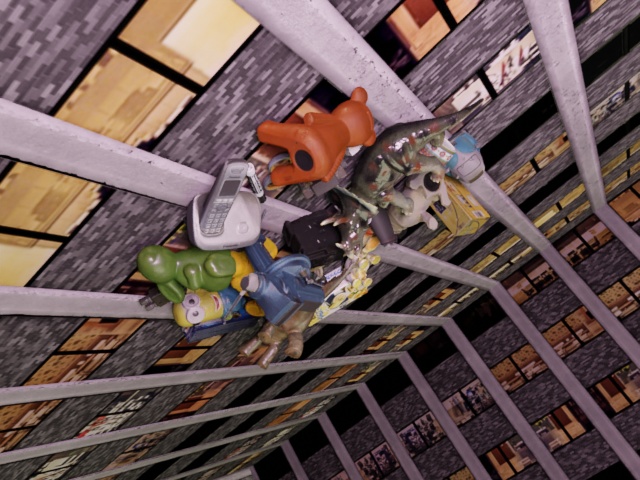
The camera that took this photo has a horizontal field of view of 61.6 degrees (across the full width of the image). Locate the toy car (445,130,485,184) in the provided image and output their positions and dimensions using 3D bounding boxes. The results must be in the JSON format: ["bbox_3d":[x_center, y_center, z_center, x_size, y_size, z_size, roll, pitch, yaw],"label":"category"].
[{"bbox_3d":[0.345,-0.185,1.295,0.109,0.103,0.161,-38,153,12],"label":"toy car"}]

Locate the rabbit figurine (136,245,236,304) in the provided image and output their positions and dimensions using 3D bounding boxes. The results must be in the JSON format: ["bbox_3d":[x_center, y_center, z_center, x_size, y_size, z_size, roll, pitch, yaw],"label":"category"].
[{"bbox_3d":[-0.262,0.043,1.018,0.170,0.121,0.159,4,148,-25],"label":"rabbit figurine"}]

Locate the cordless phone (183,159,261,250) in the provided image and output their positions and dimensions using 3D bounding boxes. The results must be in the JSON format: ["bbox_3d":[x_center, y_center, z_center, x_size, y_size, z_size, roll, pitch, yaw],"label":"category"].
[{"bbox_3d":[-0.149,-0.072,0.941,0.146,0.089,0.184,-6,140,-44],"label":"cordless phone"}]

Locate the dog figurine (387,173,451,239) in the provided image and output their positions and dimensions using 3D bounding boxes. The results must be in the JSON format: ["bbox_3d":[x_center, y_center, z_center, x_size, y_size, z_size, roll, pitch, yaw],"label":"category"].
[{"bbox_3d":[0.223,-0.094,1.359,0.172,0.121,0.191,-57,-165,-16],"label":"dog figurine"}]

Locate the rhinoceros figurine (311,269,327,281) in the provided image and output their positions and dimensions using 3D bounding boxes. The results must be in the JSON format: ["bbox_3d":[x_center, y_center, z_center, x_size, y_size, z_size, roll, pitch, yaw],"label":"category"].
[{"bbox_3d":[-0.033,0.115,1.426,0.112,0.073,0.190,-29,157,-11],"label":"rhinoceros figurine"}]

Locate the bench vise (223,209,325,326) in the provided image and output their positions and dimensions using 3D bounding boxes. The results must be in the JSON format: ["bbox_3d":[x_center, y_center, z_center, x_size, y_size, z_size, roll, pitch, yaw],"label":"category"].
[{"bbox_3d":[-0.099,0.061,1.054,0.223,0.241,0.128,5,131,-46],"label":"bench vise"}]

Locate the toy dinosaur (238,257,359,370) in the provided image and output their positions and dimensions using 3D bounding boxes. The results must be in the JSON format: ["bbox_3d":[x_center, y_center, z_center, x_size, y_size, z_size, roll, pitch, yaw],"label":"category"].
[{"bbox_3d":[-0.067,0.177,1.271,0.471,0.105,0.198,-34,-158,47],"label":"toy dinosaur"}]

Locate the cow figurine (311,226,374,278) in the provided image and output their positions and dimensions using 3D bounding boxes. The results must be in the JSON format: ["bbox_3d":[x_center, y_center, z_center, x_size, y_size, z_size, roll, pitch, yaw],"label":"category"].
[{"bbox_3d":[0.030,0.017,1.317,0.195,0.086,0.127,-21,149,-29],"label":"cow figurine"}]

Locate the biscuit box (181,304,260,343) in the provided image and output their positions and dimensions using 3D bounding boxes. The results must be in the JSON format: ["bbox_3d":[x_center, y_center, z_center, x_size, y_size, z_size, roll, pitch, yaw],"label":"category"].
[{"bbox_3d":[-0.244,0.197,1.344,0.202,0.059,0.062,-6,143,-44],"label":"biscuit box"}]

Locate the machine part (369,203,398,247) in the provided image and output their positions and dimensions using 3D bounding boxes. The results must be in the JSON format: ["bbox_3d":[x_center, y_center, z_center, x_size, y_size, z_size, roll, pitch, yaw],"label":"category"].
[{"bbox_3d":[0.138,-0.049,1.278,0.084,0.138,0.039,-32,-169,-9],"label":"machine part"}]

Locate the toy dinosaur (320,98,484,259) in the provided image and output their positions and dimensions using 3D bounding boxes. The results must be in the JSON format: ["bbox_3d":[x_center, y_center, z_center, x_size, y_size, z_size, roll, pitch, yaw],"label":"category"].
[{"bbox_3d":[0.145,-0.155,1.102,0.192,0.131,0.404,13,119,-40],"label":"toy dinosaur"}]

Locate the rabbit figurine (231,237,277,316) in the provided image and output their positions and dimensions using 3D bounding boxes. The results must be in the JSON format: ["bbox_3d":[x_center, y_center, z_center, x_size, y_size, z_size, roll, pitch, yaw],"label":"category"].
[{"bbox_3d":[-0.131,0.108,1.181,0.122,0.173,0.162,-25,150,-26],"label":"rabbit figurine"}]

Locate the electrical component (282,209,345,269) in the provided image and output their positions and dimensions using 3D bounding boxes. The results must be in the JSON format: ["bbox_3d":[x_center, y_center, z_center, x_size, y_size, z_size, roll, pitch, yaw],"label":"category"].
[{"bbox_3d":[-0.002,-0.004,1.196,0.134,0.115,0.058,-20,155,-25],"label":"electrical component"}]

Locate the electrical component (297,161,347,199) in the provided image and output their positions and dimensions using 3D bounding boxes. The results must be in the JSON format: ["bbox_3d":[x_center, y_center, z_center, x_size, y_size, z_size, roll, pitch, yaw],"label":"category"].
[{"bbox_3d":[0.006,-0.123,1.048,0.102,0.078,0.045,-27,119,11],"label":"electrical component"}]

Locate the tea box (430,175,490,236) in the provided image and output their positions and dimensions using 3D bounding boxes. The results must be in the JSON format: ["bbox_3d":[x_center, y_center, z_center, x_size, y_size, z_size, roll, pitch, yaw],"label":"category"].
[{"bbox_3d":[0.338,-0.096,1.366,0.098,0.170,0.068,-5,142,-44],"label":"tea box"}]

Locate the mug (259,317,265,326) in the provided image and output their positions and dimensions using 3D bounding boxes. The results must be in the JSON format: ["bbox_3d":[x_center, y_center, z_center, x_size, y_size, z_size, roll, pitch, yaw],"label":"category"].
[{"bbox_3d":[-0.114,0.198,1.479,0.107,0.081,0.109,-12,144,-54],"label":"mug"}]

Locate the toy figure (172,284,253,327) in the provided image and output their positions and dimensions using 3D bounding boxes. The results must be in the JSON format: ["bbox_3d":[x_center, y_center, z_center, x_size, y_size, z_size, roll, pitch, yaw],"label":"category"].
[{"bbox_3d":[-0.247,0.149,1.230,0.180,0.082,0.089,-14,148,-40],"label":"toy figure"}]

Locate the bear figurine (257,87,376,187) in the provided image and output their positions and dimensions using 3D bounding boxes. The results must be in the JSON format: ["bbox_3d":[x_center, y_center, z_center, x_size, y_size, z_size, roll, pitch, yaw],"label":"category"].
[{"bbox_3d":[0.006,-0.180,0.918,0.196,0.132,0.120,-50,134,-42],"label":"bear figurine"}]

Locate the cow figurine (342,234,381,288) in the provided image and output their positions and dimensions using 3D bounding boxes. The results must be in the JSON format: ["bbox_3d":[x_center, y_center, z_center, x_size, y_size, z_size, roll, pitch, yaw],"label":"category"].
[{"bbox_3d":[0.110,0.042,1.462,0.068,0.098,0.167,-7,126,-34],"label":"cow figurine"}]

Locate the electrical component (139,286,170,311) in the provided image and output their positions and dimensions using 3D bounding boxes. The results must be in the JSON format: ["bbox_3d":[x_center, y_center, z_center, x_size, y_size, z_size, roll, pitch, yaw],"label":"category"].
[{"bbox_3d":[-0.332,0.116,1.135,0.094,0.021,0.063,-30,156,-9],"label":"electrical component"}]
